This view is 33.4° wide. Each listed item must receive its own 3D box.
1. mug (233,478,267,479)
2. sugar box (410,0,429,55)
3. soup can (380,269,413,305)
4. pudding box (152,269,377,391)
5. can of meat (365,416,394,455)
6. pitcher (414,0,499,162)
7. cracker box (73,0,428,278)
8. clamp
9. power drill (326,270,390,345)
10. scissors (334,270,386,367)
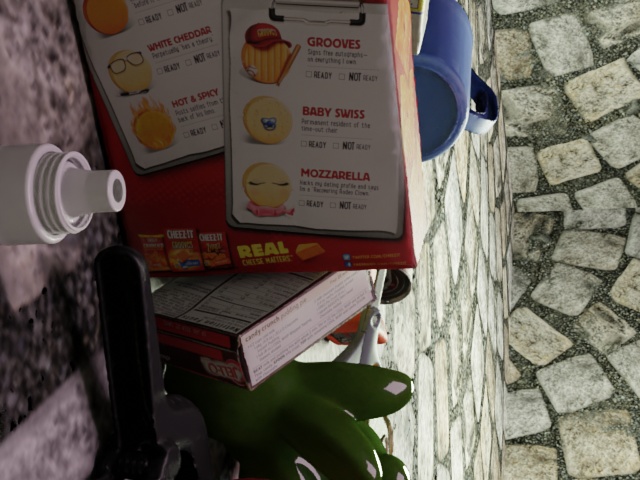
[{"bbox_3d":[-0.048,0.184,0.565,0.117,0.093,0.081,-10,114,-31],"label":"mug"},{"bbox_3d":[0.039,-0.207,0.795,0.176,0.093,0.048,87,16,-72],"label":"sugar box"},{"bbox_3d":[0.069,0.009,1.147,0.068,0.068,0.102,73,21,-46],"label":"soup can"},{"bbox_3d":[-0.037,0.036,0.609,0.113,0.090,0.039,-34,123,-39],"label":"pudding box"},{"bbox_3d":[0.009,0.161,0.862,0.102,0.084,0.057,67,26,-55],"label":"can of meat"},{"bbox_3d":[0.100,-0.162,1.070,0.242,0.149,0.145,-79,159,-64],"label":"pitcher"},{"bbox_3d":[-0.034,-0.089,0.570,0.072,0.164,0.214,-65,150,-63],"label":"cracker box"},{"bbox_3d":[-0.097,0.124,0.546,0.210,0.036,0.164,75,28,-55],"label":"clamp"},{"bbox_3d":[0.029,-0.002,1.015,0.184,0.057,0.187,45,46,-64],"label":"power drill"},{"bbox_3d":[0.031,0.079,0.931,0.096,0.016,0.202,-11,109,-48],"label":"scissors"}]
